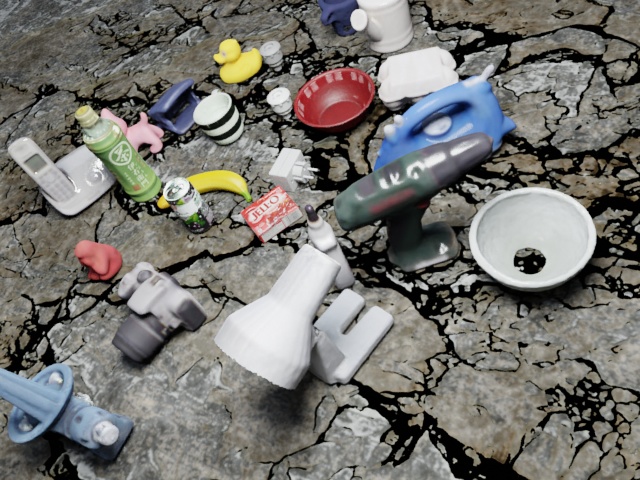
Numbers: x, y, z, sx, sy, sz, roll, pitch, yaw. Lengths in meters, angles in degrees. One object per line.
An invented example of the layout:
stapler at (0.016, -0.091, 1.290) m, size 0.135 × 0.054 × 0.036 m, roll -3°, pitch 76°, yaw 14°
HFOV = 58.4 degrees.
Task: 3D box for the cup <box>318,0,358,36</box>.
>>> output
cup at (0.045, -0.488, 1.251) m, size 0.091 × 0.095 × 0.118 m, roll 18°, pitch 64°, yaw 29°

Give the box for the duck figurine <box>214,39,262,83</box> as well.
duck figurine at (-0.187, -0.411, 1.283) m, size 0.104 × 0.086 × 0.077 m, roll -22°, pitch 51°, yaw 4°

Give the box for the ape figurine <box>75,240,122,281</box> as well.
ape figurine at (-0.409, 0.033, 1.041) m, size 0.076 × 0.092 × 0.077 m, roll -37°, pitch 52°, yaw -8°

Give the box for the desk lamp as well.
desk lamp at (-0.018, 0.113, 0.766) m, size 0.117 × 0.214 × 0.203 m, roll 29°, pitch 69°, yaw 34°

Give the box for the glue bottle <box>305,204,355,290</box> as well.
glue bottle at (0.008, 0.003, 0.862) m, size 0.037 × 0.173 × 0.078 m, roll -29°, pitch 51°, yaw -2°

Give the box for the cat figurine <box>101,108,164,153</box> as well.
cat figurine at (-0.414, -0.231, 1.215) m, size 0.127 × 0.118 × 0.067 m, roll -18°, pitch 52°, yaw 6°

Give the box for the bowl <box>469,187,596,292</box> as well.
bowl at (0.300, 0.010, 0.817) m, size 0.167 × 0.075 × 0.167 m, roll -9°, pitch 53°, yaw 13°

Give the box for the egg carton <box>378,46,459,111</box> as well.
egg carton at (0.185, -0.306, 1.087) m, size 0.150 × 0.070 × 0.107 m, roll -9°, pitch 53°, yaw 13°

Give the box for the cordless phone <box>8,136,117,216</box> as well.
cordless phone at (-0.513, -0.152, 1.149) m, size 0.148 × 0.185 × 0.093 m, roll -43°, pitch 53°, yaw -13°

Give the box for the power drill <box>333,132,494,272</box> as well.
power drill at (0.142, -0.047, 0.828) m, size 0.229 × 0.209 × 0.075 m, roll -19°, pitch 52°, yaw 6°

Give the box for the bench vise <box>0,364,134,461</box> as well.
bench vise at (-0.377, 0.224, 0.810) m, size 0.207 × 0.220 × 0.121 m, roll -4°, pitch 55°, yaw 17°

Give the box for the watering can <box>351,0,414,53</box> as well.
watering can at (0.124, -0.481, 1.154) m, size 0.100 × 0.194 × 0.173 m, roll 0°, pitch 56°, yaw 19°

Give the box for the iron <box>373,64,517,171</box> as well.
iron at (0.188, -0.188, 0.955) m, size 0.258 × 0.142 × 0.118 m, roll -26°, pitch 51°, yaw 1°

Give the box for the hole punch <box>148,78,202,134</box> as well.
hole punch at (-0.319, -0.297, 1.245) m, size 0.100 × 0.091 × 0.109 m, roll 23°, pitch 66°, yaw 31°

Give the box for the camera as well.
camera at (-0.284, 0.118, 0.929) m, size 0.142 × 0.101 × 0.137 m, roll 26°, pitch 68°, yaw 32°
